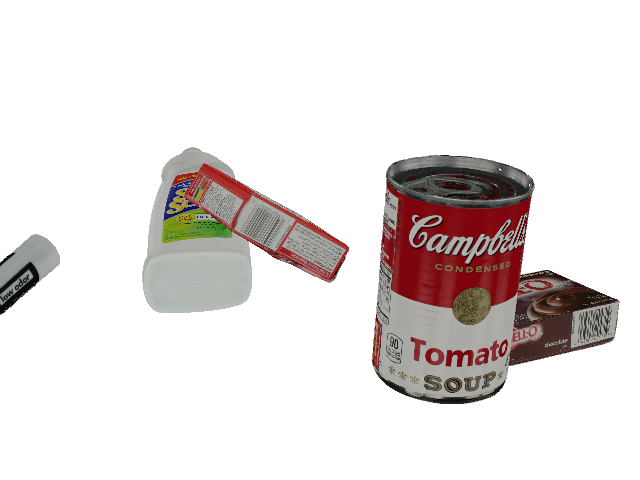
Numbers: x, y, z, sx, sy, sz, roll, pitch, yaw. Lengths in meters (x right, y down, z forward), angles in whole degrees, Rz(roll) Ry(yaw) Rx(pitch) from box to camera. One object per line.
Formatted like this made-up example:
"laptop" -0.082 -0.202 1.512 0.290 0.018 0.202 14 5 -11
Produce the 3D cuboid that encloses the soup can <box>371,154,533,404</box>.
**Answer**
"soup can" 0.061 0.017 0.508 0.068 0.102 0.068 3 21 -1

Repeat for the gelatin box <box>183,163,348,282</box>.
"gelatin box" -0.035 -0.011 0.693 0.089 0.030 0.073 29 2 -36

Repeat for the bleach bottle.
"bleach bottle" -0.128 -0.025 1.063 0.102 0.068 0.251 -3 31 -9

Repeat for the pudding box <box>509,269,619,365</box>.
"pudding box" 0.161 0.059 0.839 0.113 0.039 0.090 -7 18 -25

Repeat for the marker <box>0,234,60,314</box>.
"marker" -0.162 0.039 0.471 0.020 0.020 0.121 0 35 39
